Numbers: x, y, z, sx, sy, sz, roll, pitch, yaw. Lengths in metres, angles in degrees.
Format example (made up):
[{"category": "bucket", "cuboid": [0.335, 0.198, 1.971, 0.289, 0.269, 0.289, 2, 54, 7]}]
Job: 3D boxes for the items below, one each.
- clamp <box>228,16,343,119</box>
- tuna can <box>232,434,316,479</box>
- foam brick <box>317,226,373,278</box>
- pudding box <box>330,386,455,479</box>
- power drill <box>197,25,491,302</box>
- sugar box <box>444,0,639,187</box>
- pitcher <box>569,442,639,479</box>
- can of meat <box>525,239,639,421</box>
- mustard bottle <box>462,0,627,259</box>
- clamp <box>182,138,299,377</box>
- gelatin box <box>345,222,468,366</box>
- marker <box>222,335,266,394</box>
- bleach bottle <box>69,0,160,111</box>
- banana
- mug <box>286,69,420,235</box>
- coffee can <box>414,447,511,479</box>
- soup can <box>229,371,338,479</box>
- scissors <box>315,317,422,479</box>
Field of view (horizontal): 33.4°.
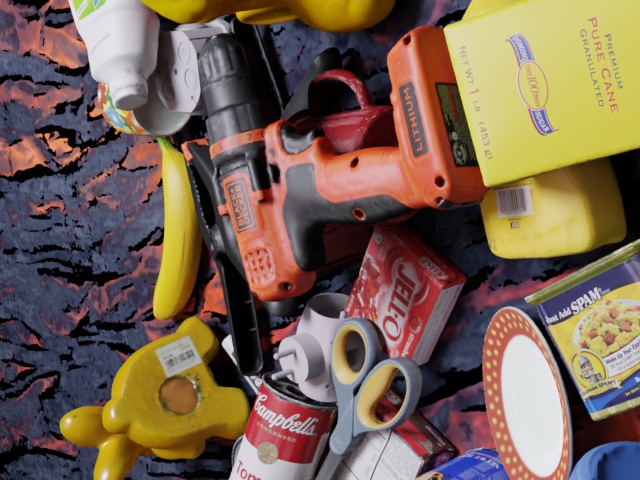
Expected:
[{"category": "clamp", "cuboid": [-0.024, -0.087, 0.837, 0.120, 0.039, 0.171, 24, 127, 50]}, {"category": "tuna can", "cuboid": [-0.043, 0.211, 0.967, 0.086, 0.033, 0.086, 21, 118, 46]}, {"category": "foam brick", "cuboid": [-0.005, 0.001, 0.813, 0.053, 0.078, 0.051, -31, 80, 51]}, {"category": "pudding box", "cuboid": [0.050, 0.178, 0.839, 0.090, 0.039, 0.114, 44, 130, 36]}, {"category": "power drill", "cuboid": [0.007, -0.066, 0.670, 0.188, 0.057, 0.184, -18, 86, 40]}, {"category": "sugar box", "cuboid": [0.161, -0.093, 0.548, 0.176, 0.048, 0.093, -15, 91, 29]}, {"category": "pitcher", "cuboid": [0.174, 0.252, 0.639, 0.149, 0.144, 0.243, 24, 120, 19]}, {"category": "can of meat", "cuboid": [0.181, 0.049, 0.617, 0.102, 0.057, 0.084, -37, 75, 50]}, {"category": "mustard bottle", "cuboid": [0.123, -0.087, 0.638, 0.096, 0.058, 0.191, -4, 100, 64]}, {"category": "clamp", "cuboid": [-0.076, 0.010, 0.922, 0.165, 0.036, 0.210, 112, 140, -56]}, {"category": "gelatin box", "cuboid": [0.060, 0.040, 0.783, 0.073, 0.030, 0.089, 45, 134, 31]}, {"category": "marker", "cuboid": [-0.049, 0.134, 0.960, 0.121, 0.020, 0.020, 52, 137, 26]}, {"category": "bleach bottle", "cuboid": [-0.184, -0.224, 0.916, 0.103, 0.067, 0.251, -36, 60, 49]}, {"category": "banana", "cuboid": [-0.134, 0.000, 1.008, 0.070, 0.037, 0.198, -130, 42, -57]}, {"category": "mug", "cuboid": [0.022, -0.062, 0.748, 0.082, 0.093, 0.117, -2, 103, 46]}, {"category": "coffee can", "cuboid": [0.079, 0.214, 0.731, 0.103, 0.140, 0.103, 21, 118, 46]}, {"category": "soup can", "cuboid": [-0.031, 0.169, 0.886, 0.069, 0.068, 0.102, 28, 104, 43]}, {"category": "scissors", "cuboid": [0.013, 0.136, 0.828, 0.202, 0.016, 0.096, -50, 58, 43]}]
